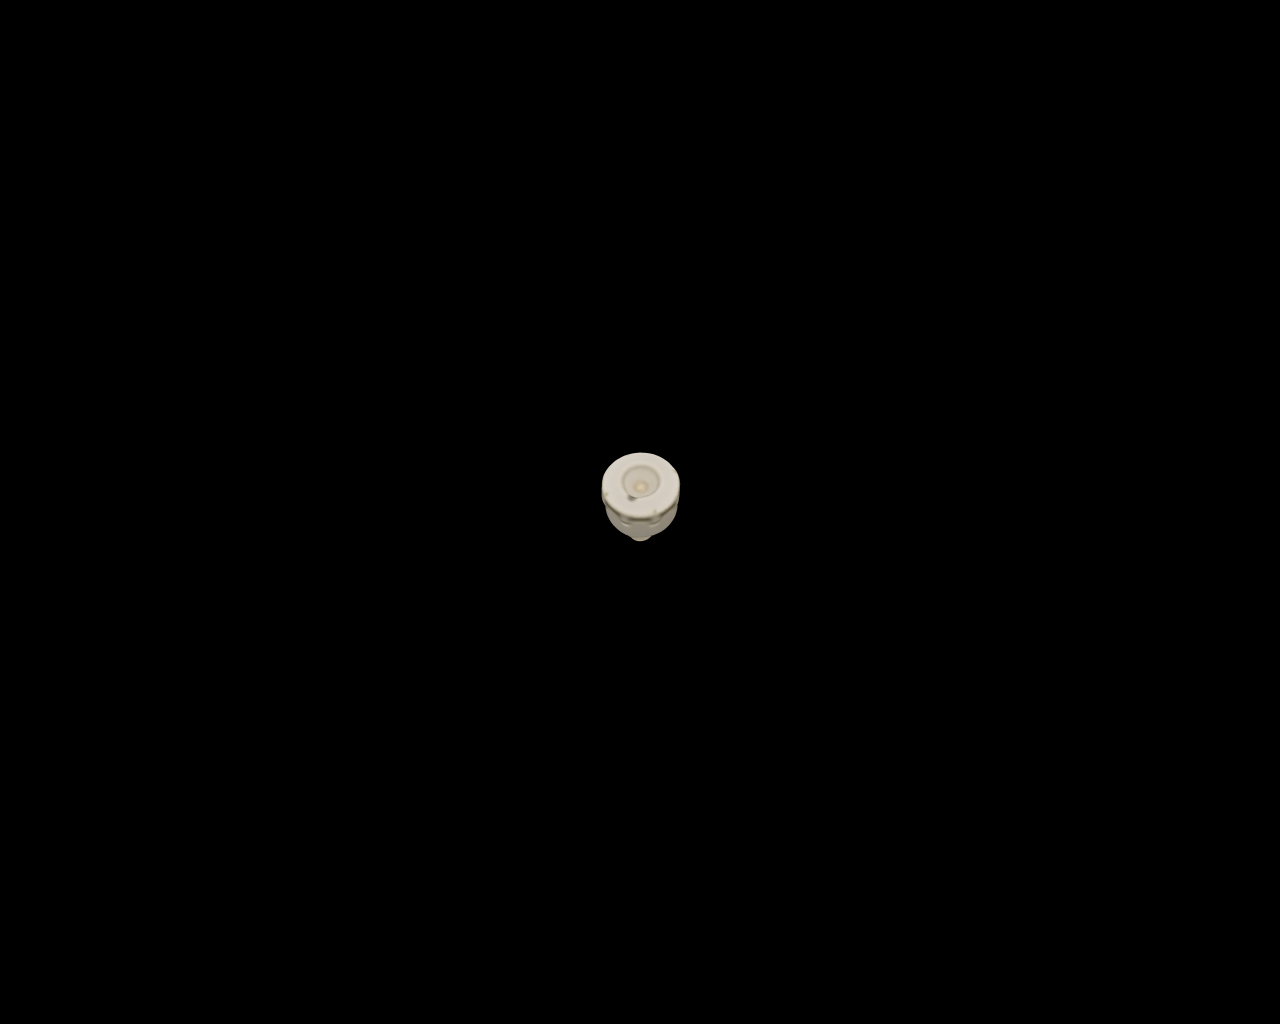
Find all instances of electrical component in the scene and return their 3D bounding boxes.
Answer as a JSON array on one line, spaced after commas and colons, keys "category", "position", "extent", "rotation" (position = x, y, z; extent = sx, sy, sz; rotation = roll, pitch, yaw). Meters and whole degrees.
[{"category": "electrical component", "position": [0.001, -0.003, 0.650], "extent": [0.048, 0.048, 0.062], "rotation": [0, -32, 0]}]
